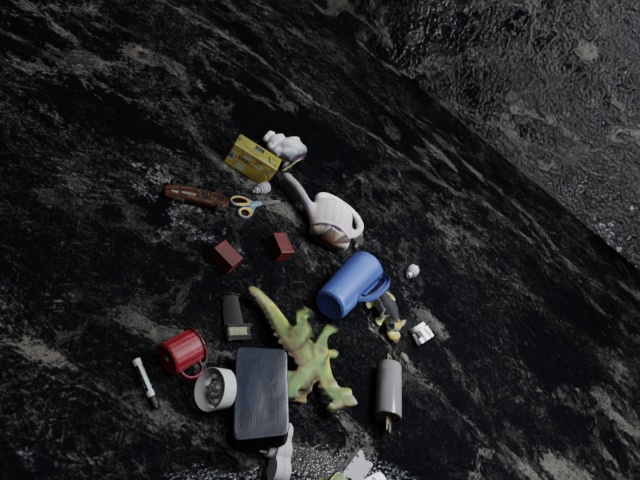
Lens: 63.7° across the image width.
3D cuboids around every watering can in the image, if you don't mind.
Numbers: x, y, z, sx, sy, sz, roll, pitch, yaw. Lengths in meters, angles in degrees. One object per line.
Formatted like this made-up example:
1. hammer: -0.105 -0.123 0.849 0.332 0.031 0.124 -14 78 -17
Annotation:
1. watering can: 0.005 -0.091 1.798 0.345 0.102 0.230 27 42 -18

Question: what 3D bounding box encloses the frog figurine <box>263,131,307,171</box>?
1. frog figurine: -0.130 -0.349 1.913 0.139 0.121 0.159 -33 91 -31

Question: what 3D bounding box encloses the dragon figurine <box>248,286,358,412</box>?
1. dragon figurine: -0.072 0.316 1.388 0.410 0.119 0.248 31 48 0
